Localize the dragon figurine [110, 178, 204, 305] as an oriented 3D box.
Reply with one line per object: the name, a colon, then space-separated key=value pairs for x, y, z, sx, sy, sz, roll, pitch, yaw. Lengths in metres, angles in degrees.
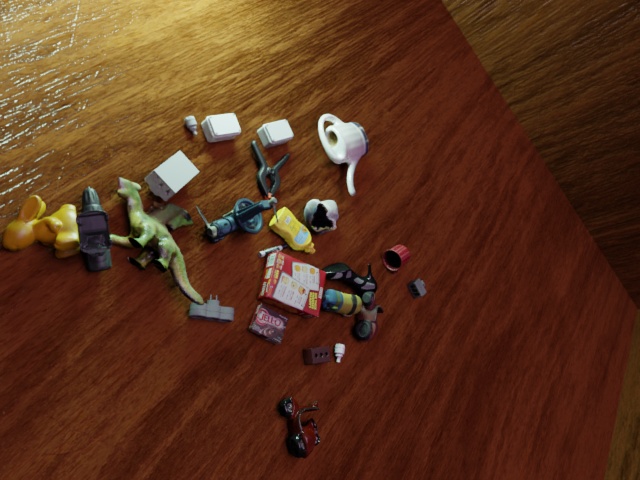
dragon figurine: x=-0.447 y=-0.015 z=1.498 sx=0.406 sy=0.120 sz=0.248 roll=45 pitch=43 yaw=-18

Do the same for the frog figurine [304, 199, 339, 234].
frog figurine: x=0.006 y=-0.096 z=1.911 sx=0.137 sy=0.121 sz=0.162 roll=40 pitch=17 yaw=-11

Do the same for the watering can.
watering can: x=0.112 y=-0.353 z=2.074 sx=0.227 sy=0.102 sz=0.348 roll=-22 pitch=86 yaw=-43
